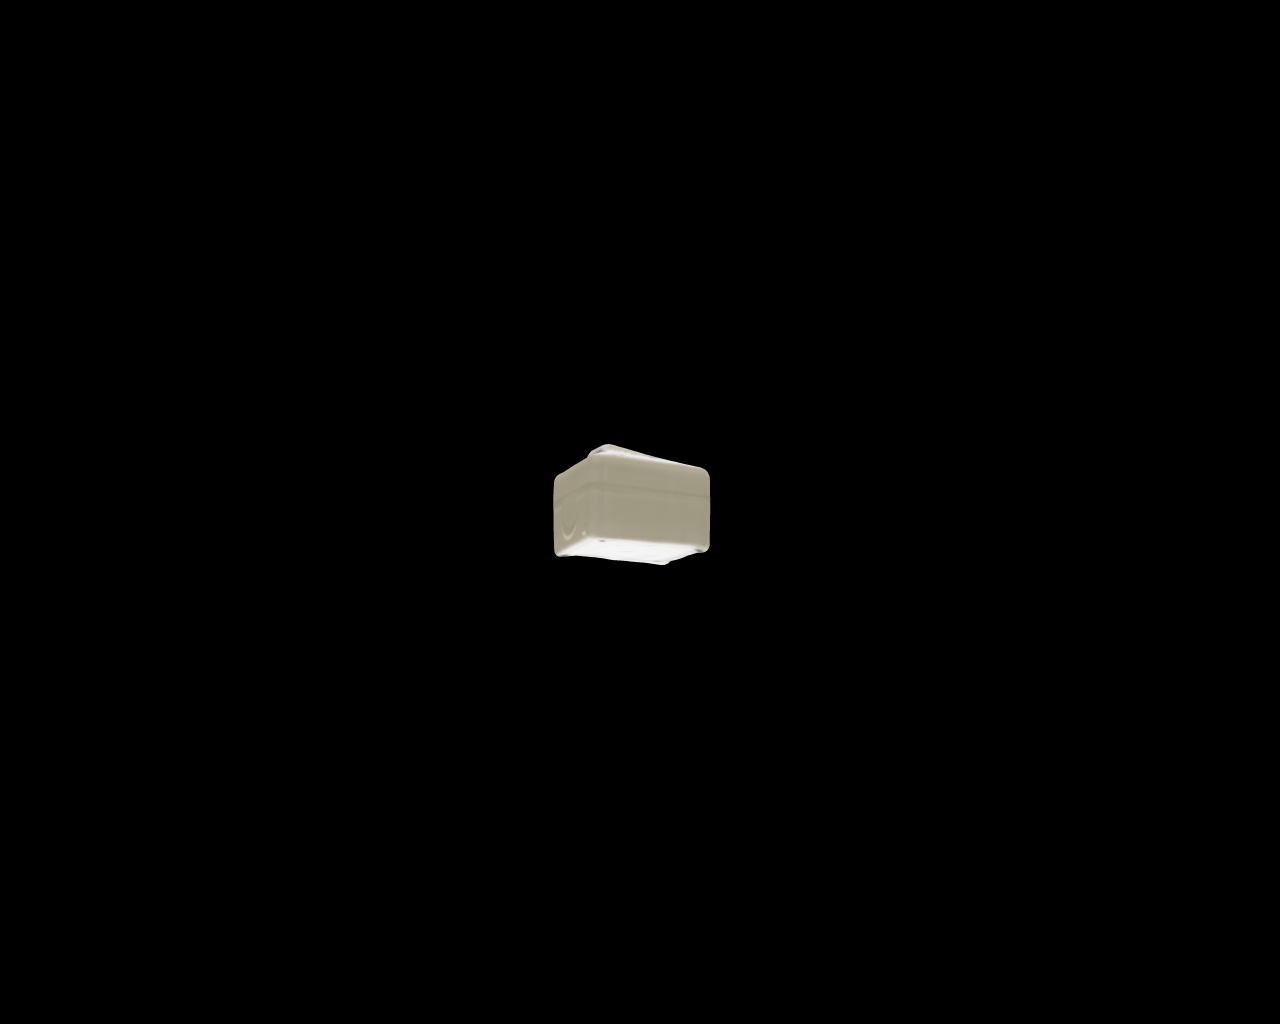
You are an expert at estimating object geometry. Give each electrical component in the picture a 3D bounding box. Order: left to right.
[{"bbox_3d":[0.001,-0.003,0.650,0.096,0.061,0.061,7,-15,-26],"label":"electrical component"}]
